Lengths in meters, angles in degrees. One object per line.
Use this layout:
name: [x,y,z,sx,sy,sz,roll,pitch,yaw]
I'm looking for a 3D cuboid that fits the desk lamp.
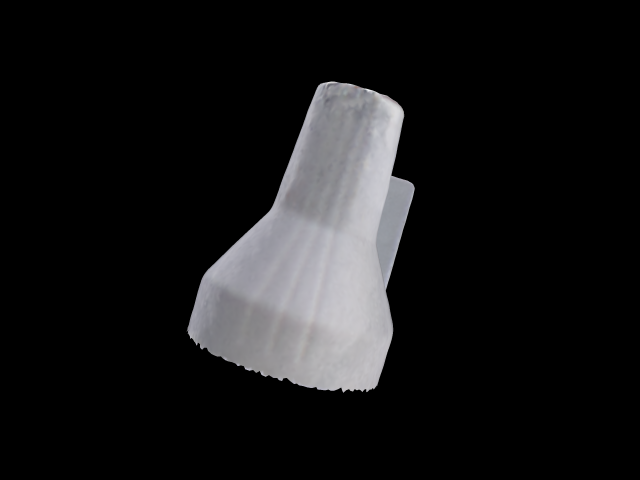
desk lamp: [0.004,0.001,0.400,0.118,0.213,0.203,17,75,5]
